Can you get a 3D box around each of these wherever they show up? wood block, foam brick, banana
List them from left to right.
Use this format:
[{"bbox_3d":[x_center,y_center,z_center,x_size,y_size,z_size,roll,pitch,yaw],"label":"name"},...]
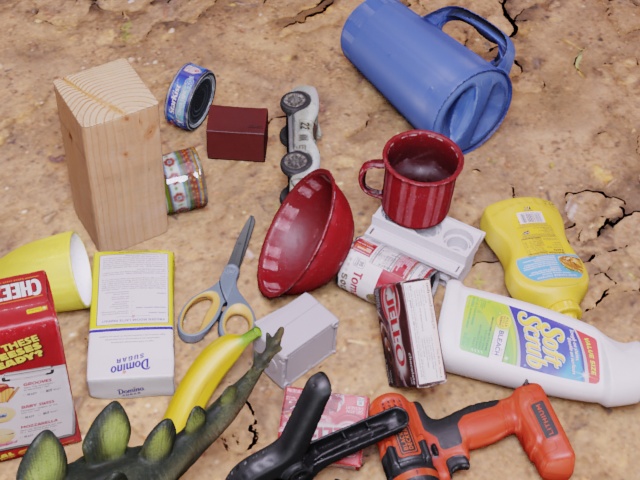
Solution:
[{"bbox_3d":[-0.239,-0.092,1.235,0.090,0.206,0.091,-22,54,-22],"label":"wood block"},{"bbox_3d":[-0.130,0.169,1.102,0.037,0.070,0.197,38,62,-18],"label":"banana"},{"bbox_3d":[-0.108,-0.138,1.390,0.078,0.051,0.053,5,49,0],"label":"foam brick"}]

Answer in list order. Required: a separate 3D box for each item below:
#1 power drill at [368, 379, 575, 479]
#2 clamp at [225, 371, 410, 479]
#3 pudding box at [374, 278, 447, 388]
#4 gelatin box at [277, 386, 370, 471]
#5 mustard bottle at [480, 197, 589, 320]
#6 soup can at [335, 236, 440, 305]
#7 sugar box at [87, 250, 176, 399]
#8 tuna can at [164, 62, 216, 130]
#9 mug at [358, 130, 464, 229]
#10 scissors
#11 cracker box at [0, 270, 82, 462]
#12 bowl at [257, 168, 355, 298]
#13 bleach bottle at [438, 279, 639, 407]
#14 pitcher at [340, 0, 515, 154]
[{"bbox_3d":[0.156,0.222,1.075,0.187,0.057,0.184,-9,49,-11],"label":"power drill"},{"bbox_3d":[-0.017,0.211,1.026,0.164,0.210,0.036,23,27,-48],"label":"clamp"},{"bbox_3d":[0.094,0.099,1.131,0.039,0.090,0.113,-10,86,-15],"label":"pudding box"},{"bbox_3d":[0.003,0.193,1.093,0.089,0.030,0.073,7,72,4],"label":"gelatin box"},{"bbox_3d":[0.261,0.035,1.252,0.096,0.058,0.192,-3,47,-15],"label":"mustard bottle"},{"bbox_3d":[0.078,0.045,1.225,0.102,0.068,0.068,26,51,19],"label":"soup can"},{"bbox_3d":[-0.207,0.091,1.181,0.093,0.048,0.176,-2,52,-5],"label":"sugar box"},{"bbox_3d":[-0.170,-0.189,1.408,0.034,0.086,0.086,22,50,12],"label":"tuna can"},{"bbox_3d":[0.102,-0.067,1.230,0.117,0.081,0.093,2,47,-2],"label":"mug"},{"bbox_3d":[-0.091,0.052,1.243,0.096,0.016,0.201,25,51,16],"label":"scissors"},{"bbox_3d":[-0.324,0.133,1.020,0.164,0.214,0.072,-13,50,-15],"label":"cracker box"},{"bbox_3d":[-0.008,0.002,1.226,0.055,0.162,0.162,26,43,-23],"label":"bowl"},{"bbox_3d":[0.252,0.118,1.156,0.251,0.068,0.102,11,69,9],"label":"bleach bottle"},{"bbox_3d":[0.142,-0.238,1.440,0.149,0.145,0.243,-25,51,-22],"label":"pitcher"}]
